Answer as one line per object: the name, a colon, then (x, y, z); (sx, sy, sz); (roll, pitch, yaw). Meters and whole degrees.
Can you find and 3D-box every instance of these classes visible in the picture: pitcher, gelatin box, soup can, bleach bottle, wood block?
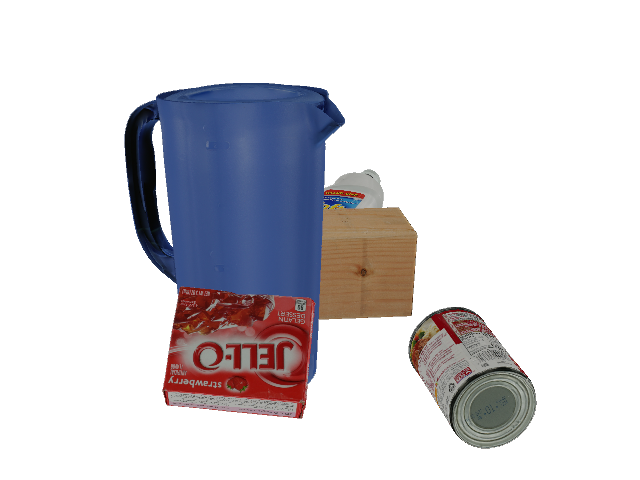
pitcher: (-0.068, -0.004, 0.852); (0.144, 0.243, 0.149); (-6, 15, -22)
gelatin box: (-0.051, 0.070, 0.677); (0.089, 0.073, 0.030); (5, -31, 0)
soup can: (0.114, 0.102, 0.810); (0.068, 0.068, 0.102); (0, 22, -14)
bleach bottle: (0.004, -0.021, 1.327); (0.103, 0.068, 0.250); (13, 36, 23)
wood block: (-0.017, 0.023, 1.062); (0.206, 0.091, 0.090); (-1, 19, -9)
